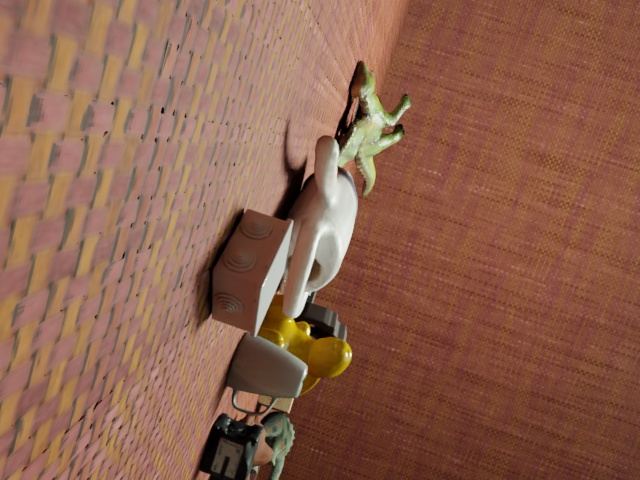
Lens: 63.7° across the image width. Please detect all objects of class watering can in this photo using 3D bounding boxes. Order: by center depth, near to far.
[{"bbox_3d":[0.002,-0.039,0.766,0.229,0.104,0.339,-69,175,-52],"label":"watering can"}]

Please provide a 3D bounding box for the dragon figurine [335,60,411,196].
[{"bbox_3d":[0.091,-0.228,1.226,0.246,0.123,0.400,-33,143,-41],"label":"dragon figurine"}]
